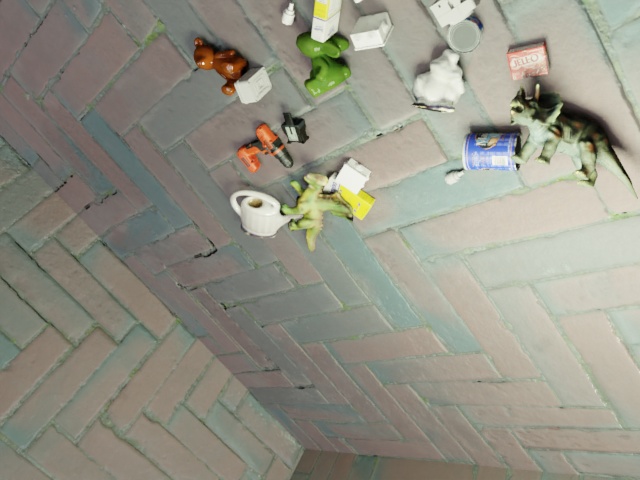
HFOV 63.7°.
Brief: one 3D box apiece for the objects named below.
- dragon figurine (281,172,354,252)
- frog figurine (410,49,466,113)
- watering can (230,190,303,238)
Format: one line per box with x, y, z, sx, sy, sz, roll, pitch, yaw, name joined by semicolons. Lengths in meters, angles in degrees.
0.006;-0.093;1.846;0.243;0.125;0.401;6;139;29;dragon figurine
0.319;-0.424;1.372;0.138;0.123;0.158;17;101;33;frog figurine
-0.197;-0.090;2.042;0.348;0.106;0.219;18;139;6;watering can
